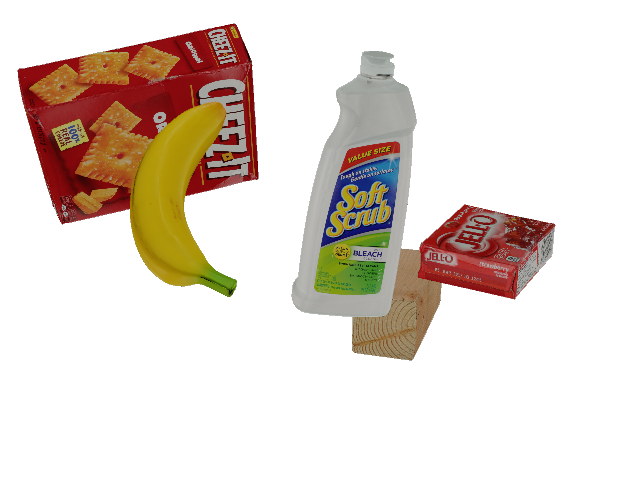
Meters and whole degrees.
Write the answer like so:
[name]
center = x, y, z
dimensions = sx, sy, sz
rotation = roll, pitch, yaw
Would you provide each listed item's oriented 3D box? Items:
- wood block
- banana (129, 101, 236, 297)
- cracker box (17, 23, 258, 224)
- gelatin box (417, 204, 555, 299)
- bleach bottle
[wood block]
center = 0.115, 0.088, 1.555
dimensions = 0.091, 0.090, 0.205
rotation = 6, 20, 15
[banana]
center = -0.099, -0.033, 0.750
dimensions = 0.069, 0.198, 0.037
rotation = 10, -46, -17
[cracker box]
center = -0.172, -0.110, 1.053
dimensions = 0.213, 0.072, 0.164
rotation = -13, -38, -11
[gelatin box]
center = 0.121, 0.006, 0.771
dimensions = 0.073, 0.030, 0.089
rotation = 14, 26, 26
[bleach bottle]
center = 0.033, -0.053, 1.010
dimensions = 0.102, 0.251, 0.068
rotation = 4, 22, -4
